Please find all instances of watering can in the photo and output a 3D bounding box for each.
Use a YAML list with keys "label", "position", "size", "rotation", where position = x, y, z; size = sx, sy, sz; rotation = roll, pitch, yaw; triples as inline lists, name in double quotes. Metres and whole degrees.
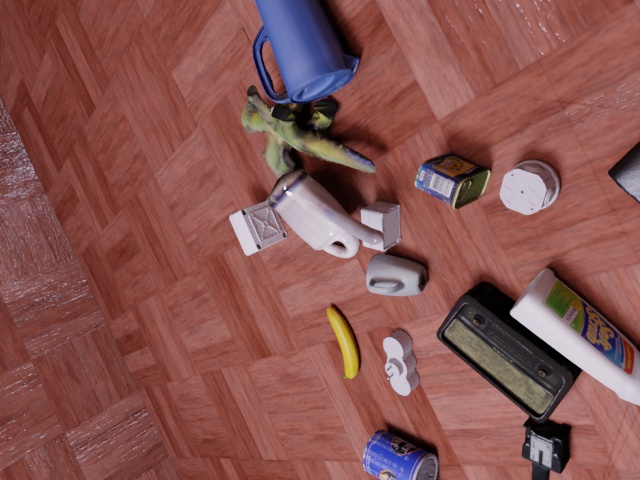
- label: "watering can"
  position: [0.003, -0.052, 1.035]
  size: [0.223, 0.105, 0.345]
  rotation: [45, 165, -6]

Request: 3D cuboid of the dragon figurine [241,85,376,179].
- label: "dragon figurine"
  position: [-0.049, -0.201, 1.120]
  size: [0.415, 0.123, 0.237]
  rotation: [47, 152, 23]
